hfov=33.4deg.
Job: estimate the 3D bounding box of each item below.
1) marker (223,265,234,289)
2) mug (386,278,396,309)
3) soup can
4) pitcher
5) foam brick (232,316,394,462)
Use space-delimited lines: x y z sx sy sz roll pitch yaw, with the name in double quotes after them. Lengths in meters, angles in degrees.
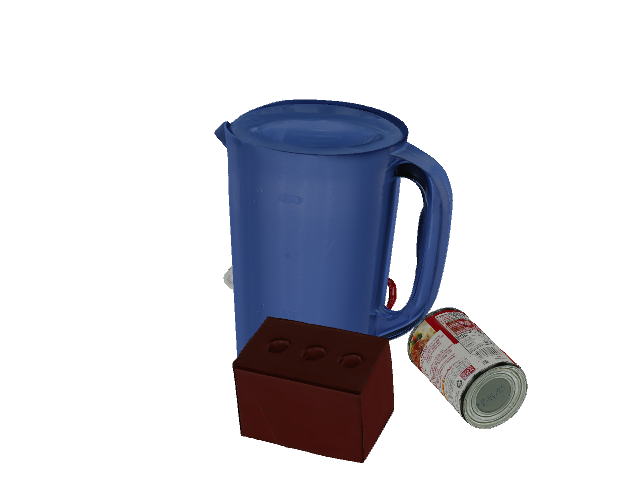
-0.059 0.009 1.004 0.020 0.020 0.121 0 26 21 "marker"
0.054 0.065 1.486 0.117 0.081 0.093 18 24 27 "mug"
0.131 0.113 0.959 0.068 0.068 0.102 0 25 -25 "soup can"
0.002 0.024 0.805 0.144 0.243 0.149 -6 25 -18 "pitcher"
-0.003 0.083 0.603 0.078 0.051 0.053 9 31 19 "foam brick"
